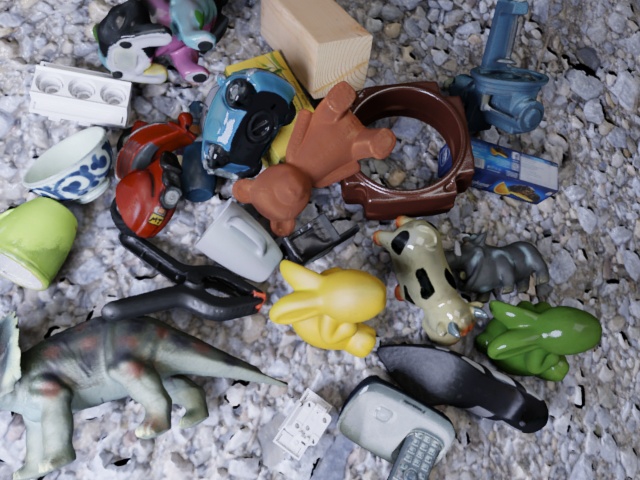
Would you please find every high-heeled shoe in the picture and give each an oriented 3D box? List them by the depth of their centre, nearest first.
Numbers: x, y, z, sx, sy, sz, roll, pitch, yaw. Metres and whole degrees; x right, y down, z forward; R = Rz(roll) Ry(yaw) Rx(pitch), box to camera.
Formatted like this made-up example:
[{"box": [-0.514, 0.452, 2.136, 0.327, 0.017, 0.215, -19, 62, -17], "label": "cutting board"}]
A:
[{"box": [0.210, 0.205, 0.786, 0.249, 0.145, 0.086, 27, 96, 21], "label": "high-heeled shoe"}]

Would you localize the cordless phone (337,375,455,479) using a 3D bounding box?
[{"box": [0.078, 0.285, 0.697, 0.146, 0.088, 0.184, 30, 69, -5], "label": "cordless phone"}]

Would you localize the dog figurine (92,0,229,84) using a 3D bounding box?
[{"box": [-0.217, -0.335, 0.760, 0.191, 0.108, 0.219, -3, 67, -15], "label": "dog figurine"}]

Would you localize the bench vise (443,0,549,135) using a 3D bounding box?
[{"box": [0.289, -0.284, 0.878, 0.129, 0.240, 0.224, -4, 30, -11], "label": "bench vise"}]

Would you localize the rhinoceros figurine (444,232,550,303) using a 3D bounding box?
[{"box": [0.270, 0.038, 0.849, 0.190, 0.073, 0.112, -3, 73, -18], "label": "rhinoceros figurine"}]

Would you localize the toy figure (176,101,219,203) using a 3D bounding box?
[{"box": [-0.181, -0.132, 0.782, 0.058, 0.064, 0.154, -15, 66, 18], "label": "toy figure"}]

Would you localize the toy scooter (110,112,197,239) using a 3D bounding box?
[{"box": [-0.215, -0.098, 0.710, 0.075, 0.135, 0.184, 27, 45, -50], "label": "toy scooter"}]

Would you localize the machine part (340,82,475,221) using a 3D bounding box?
[{"box": [0.127, -0.139, 0.832, 0.202, 0.087, 0.201, -5, 71, 0], "label": "machine part"}]

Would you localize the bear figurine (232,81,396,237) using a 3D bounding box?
[{"box": [-0.015, -0.100, 0.724, 0.196, 0.132, 0.120, -46, 105, -12], "label": "bear figurine"}]

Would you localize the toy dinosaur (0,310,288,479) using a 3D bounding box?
[{"box": [-0.254, 0.151, 0.630, 0.405, 0.131, 0.192, -12, 75, -27], "label": "toy dinosaur"}]

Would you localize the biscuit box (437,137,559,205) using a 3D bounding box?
[{"box": [0.305, -0.120, 0.924, 0.203, 0.063, 0.059, 14, 68, -11], "label": "biscuit box"}]

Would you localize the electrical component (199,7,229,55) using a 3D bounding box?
[{"box": [-0.217, -0.358, 0.854, 0.134, 0.058, 0.115, 29, 67, -5], "label": "electrical component"}]

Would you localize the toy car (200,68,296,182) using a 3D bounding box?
[{"box": [-0.114, -0.168, 0.745, 0.109, 0.161, 0.103, 8, 28, -50], "label": "toy car"}]

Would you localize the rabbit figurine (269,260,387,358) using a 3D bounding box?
[{"box": [0.020, 0.075, 0.705, 0.162, 0.173, 0.122, 18, 70, -15], "label": "rabbit figurine"}]

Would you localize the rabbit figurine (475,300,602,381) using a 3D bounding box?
[{"box": [0.314, 0.129, 0.775, 0.159, 0.170, 0.121, 12, 67, -14], "label": "rabbit figurine"}]

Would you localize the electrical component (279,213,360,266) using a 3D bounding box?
[{"box": [-0.002, -0.002, 0.780, 0.119, 0.075, 0.048, -33, 83, -20], "label": "electrical component"}]

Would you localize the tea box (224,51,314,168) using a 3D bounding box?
[{"box": [-0.071, -0.196, 0.833, 0.098, 0.068, 0.169, -28, 82, -24], "label": "tea box"}]

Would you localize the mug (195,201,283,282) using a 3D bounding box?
[{"box": [-0.100, 0.005, 0.735, 0.107, 0.109, 0.081, 40, 60, -14], "label": "mug"}]

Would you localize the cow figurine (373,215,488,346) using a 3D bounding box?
[{"box": [0.162, 0.063, 0.773, 0.085, 0.127, 0.194, -26, 103, -21], "label": "cow figurine"}]
